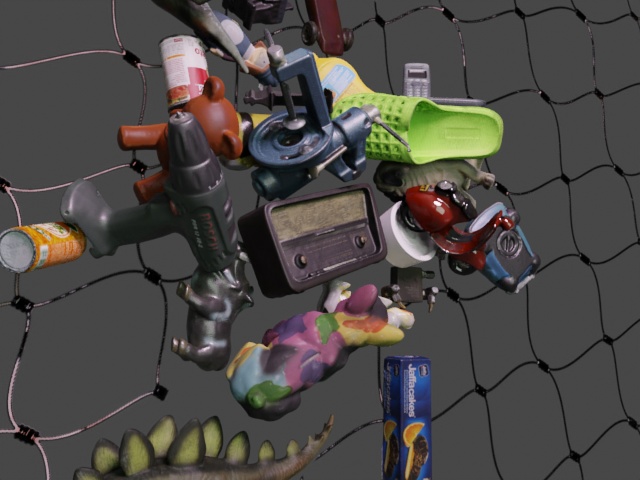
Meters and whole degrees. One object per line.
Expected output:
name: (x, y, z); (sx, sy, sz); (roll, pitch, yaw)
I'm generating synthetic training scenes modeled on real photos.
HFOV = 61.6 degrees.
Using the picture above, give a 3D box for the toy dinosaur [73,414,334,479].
toy dinosaur: (-0.183, 0.334, 0.700); (0.471, 0.105, 0.198); (-1, 79, -29)

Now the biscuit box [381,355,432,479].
biscuit box: (0.141, 0.291, 0.873); (0.063, 0.059, 0.202); (5, 80, -24)

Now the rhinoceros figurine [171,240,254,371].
rhinoceros figurine: (-0.147, 0.090, 0.766); (0.112, 0.073, 0.190); (16, 77, -20)

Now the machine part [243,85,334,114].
machine part: (-0.048, -0.220, 0.840); (0.139, 0.084, 0.039); (1, 106, -5)

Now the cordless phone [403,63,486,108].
cordless phone: (0.207, -0.253, 0.940); (0.147, 0.088, 0.184); (3, 47, 7)

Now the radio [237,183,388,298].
radio: (-0.002, -0.002, 0.811); (0.229, 0.073, 0.131); (-17, 90, -42)

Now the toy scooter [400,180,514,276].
toy scooter: (0.224, -0.030, 0.855); (0.184, 0.135, 0.075); (46, 47, -10)

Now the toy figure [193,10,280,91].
toy figure: (-0.123, -0.295, 0.844); (0.154, 0.058, 0.064); (33, 100, -18)

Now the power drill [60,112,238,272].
power drill: (-0.211, -0.050, 0.677); (0.207, 0.231, 0.086); (-10, 43, 8)

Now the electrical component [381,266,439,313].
electrical component: (0.156, 0.082, 0.918); (0.102, 0.045, 0.078); (12, 79, -22)

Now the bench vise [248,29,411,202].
bench vise: (-0.010, -0.164, 0.733); (0.224, 0.129, 0.240); (-26, 139, -7)

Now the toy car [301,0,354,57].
toy car: (-0.001, -0.403, 0.915); (0.089, 0.053, 0.202); (-5, 80, -35)

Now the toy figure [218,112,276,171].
toy figure: (-0.080, -0.158, 0.829); (0.180, 0.082, 0.089); (-15, 93, -24)

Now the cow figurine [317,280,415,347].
cow figurine: (0.071, 0.130, 0.860); (0.167, 0.068, 0.098); (23, 79, -16)

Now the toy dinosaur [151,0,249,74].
toy dinosaur: (-0.215, -0.421, 0.768); (0.131, 0.192, 0.404); (-10, 93, -56)

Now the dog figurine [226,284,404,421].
dog figurine: (0.001, 0.146, 0.736); (0.108, 0.219, 0.191); (58, 29, 0)

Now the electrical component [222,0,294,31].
electrical component: (-0.088, -0.382, 0.860); (0.119, 0.047, 0.075); (-29, 67, -34)

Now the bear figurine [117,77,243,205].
bear figurine: (-0.185, -0.128, 0.713); (0.132, 0.196, 0.120); (-19, 93, -24)

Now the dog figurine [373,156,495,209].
dog figurine: (0.193, -0.138, 0.948); (0.191, 0.121, 0.172); (12, 41, -4)

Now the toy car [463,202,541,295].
toy car: (0.312, 0.016, 0.965); (0.109, 0.103, 0.161); (-40, 103, -16)
